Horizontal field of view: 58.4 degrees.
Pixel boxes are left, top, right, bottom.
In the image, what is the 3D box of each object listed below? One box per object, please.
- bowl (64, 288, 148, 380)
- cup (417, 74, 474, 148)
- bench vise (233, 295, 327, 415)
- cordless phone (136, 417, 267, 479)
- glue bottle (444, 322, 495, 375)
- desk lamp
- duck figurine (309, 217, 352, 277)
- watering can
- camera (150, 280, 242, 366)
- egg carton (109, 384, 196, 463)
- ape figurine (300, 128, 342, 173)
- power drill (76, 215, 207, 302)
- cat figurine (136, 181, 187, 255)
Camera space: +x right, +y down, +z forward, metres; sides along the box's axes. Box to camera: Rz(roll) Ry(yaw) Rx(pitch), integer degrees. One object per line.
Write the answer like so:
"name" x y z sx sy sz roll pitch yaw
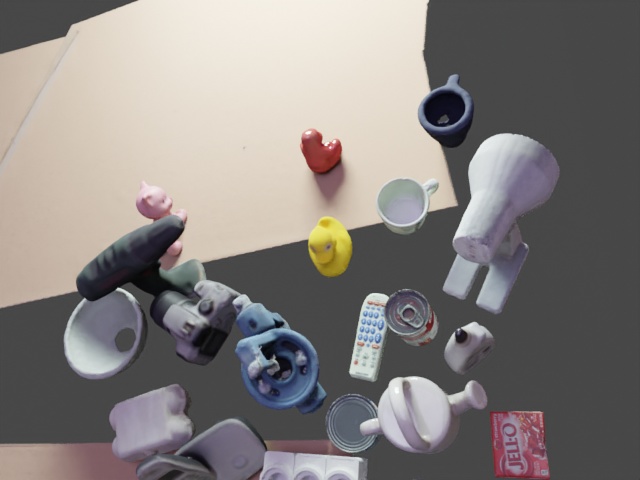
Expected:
"bowl" -0.380 0.176 1.056 0.167 0.075 0.167 -7 68 17
"cup" 0.221 -0.212 0.978 0.091 0.095 0.118 10 74 23
"bench vise" -0.094 0.173 0.874 0.206 0.220 0.121 33 84 27
"cordless phone" -0.175 0.330 0.864 0.147 0.185 0.094 -38 63 3
"glue bottle" 0.206 0.146 0.805 0.078 0.173 0.037 -41 63 1
"desk lamp" 0.254 -0.020 0.828 0.117 0.214 0.203 21 79 25
"duck figurine" 0.009 0.003 0.977 0.077 0.086 0.104 -9 68 16
"watering can" 0.137 0.235 0.784 0.173 0.194 0.100 -40 63 2
"camera" -0.229 0.127 1.007 0.136 0.101 0.143 27 81 26
"egg carton" -0.286 0.314 0.974 0.150 0.069 0.107 -21 65 11
"ape figurine" -0.006 -0.171 1.044 0.077 0.092 0.076 23 79 25
"power drill" -0.290 0.047 0.997 0.229 0.209 0.075 -27 64 8
"cat figurine" -0.313 -0.046 1.091 0.067 0.118 0.128 -5 69 18
